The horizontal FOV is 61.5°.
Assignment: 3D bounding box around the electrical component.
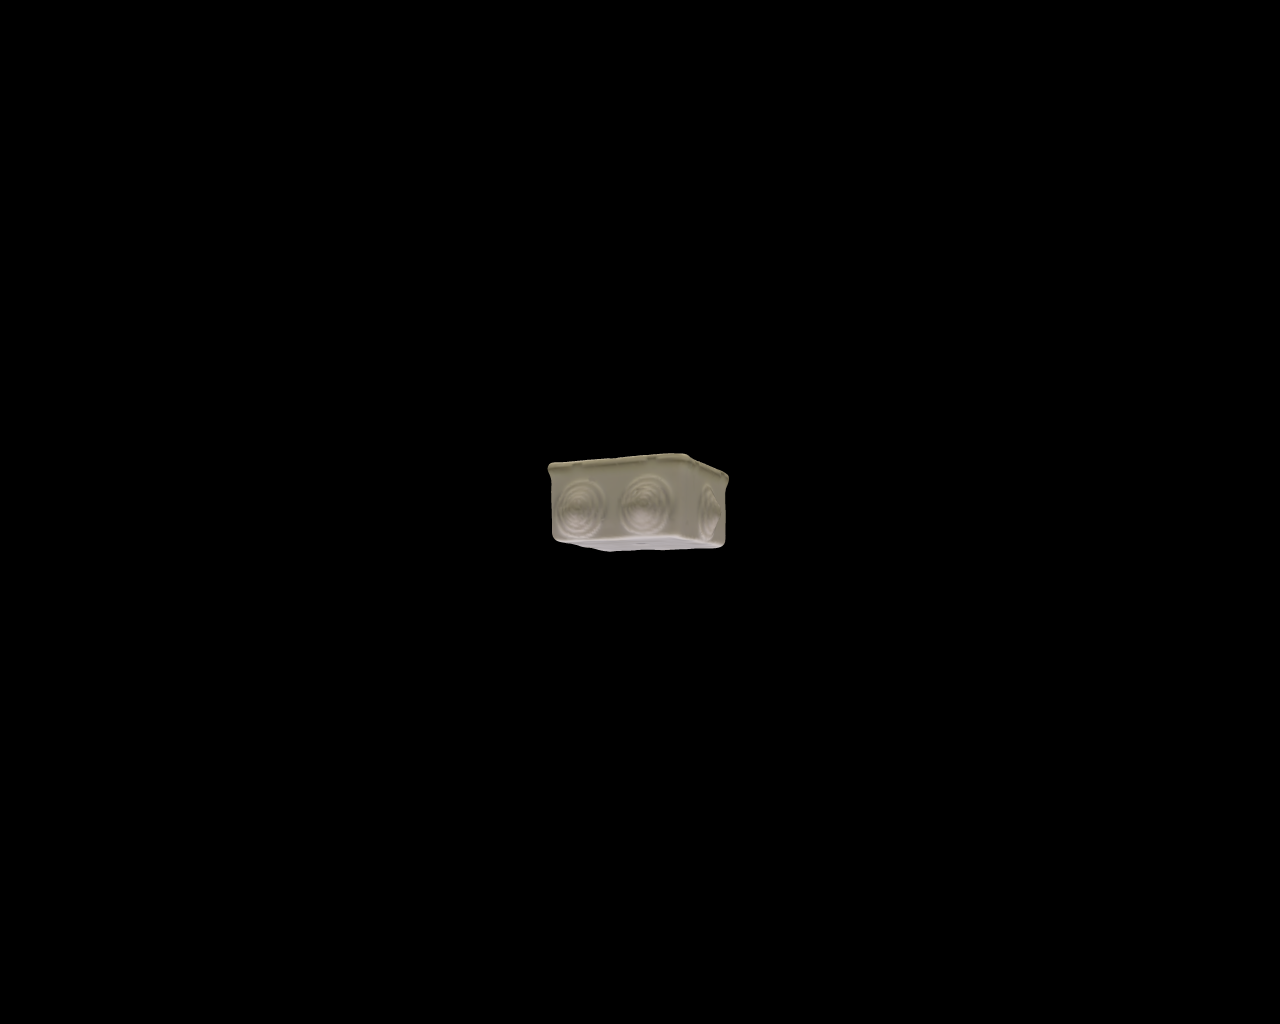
[{"bbox_3d":[0.001,-0.003,0.650,0.100,0.048,0.100,-3,-7,22],"label":"electrical component"}]
